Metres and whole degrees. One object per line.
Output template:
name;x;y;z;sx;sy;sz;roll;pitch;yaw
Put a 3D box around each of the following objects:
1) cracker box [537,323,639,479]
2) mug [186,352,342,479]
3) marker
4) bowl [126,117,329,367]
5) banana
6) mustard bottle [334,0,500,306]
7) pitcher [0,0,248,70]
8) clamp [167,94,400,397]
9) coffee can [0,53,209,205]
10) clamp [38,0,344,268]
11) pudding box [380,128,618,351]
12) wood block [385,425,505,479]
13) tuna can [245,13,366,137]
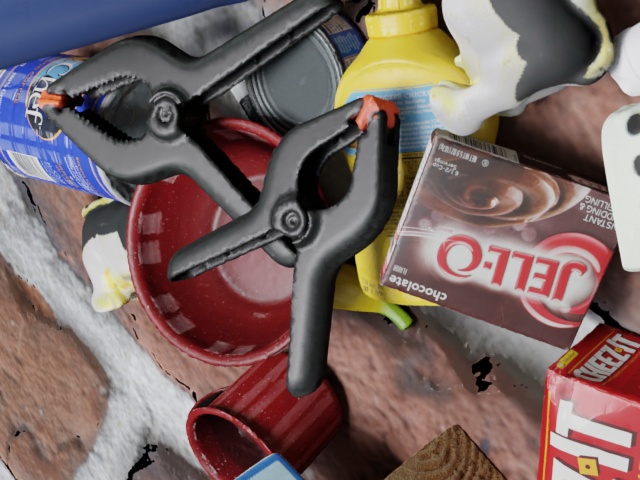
cracker box;0.220;0.159;0.562;0.214;0.071;0.164;20;122;37
mug;-0.046;0.135;0.790;0.117;0.081;0.093;6;126;40
marker;-0.025;-0.061;0.733;0.020;0.020;0.121;-37;83;47
bowl;-0.050;0.001;0.709;0.162;0.055;0.162;1;93;30
banana;-0.023;0.047;0.768;0.198;0.037;0.069;-13;100;46
mustard bottle;0.058;-0.059;0.623;0.096;0.058;0.191;0;109;31
pitcher;-0.157;-0.178;0.641;0.145;0.242;0.149;56;143;6
clamp;-0.004;0.001;0.599;0.120;0.039;0.172;47;113;14
coffee can;-0.167;-0.085;0.796;0.141;0.102;0.103;14;118;39
clamp;-0.084;-0.068;0.668;0.210;0.036;0.164;2;93;24
pudding box;0.100;-0.002;0.579;0.113;0.039;0.090;20;109;3
wood block;0.050;0.232;0.748;0.091;0.090;0.206;48;135;15
tuna can;-0.007;-0.106;0.683;0.086;0.033;0.086;21;122;36
